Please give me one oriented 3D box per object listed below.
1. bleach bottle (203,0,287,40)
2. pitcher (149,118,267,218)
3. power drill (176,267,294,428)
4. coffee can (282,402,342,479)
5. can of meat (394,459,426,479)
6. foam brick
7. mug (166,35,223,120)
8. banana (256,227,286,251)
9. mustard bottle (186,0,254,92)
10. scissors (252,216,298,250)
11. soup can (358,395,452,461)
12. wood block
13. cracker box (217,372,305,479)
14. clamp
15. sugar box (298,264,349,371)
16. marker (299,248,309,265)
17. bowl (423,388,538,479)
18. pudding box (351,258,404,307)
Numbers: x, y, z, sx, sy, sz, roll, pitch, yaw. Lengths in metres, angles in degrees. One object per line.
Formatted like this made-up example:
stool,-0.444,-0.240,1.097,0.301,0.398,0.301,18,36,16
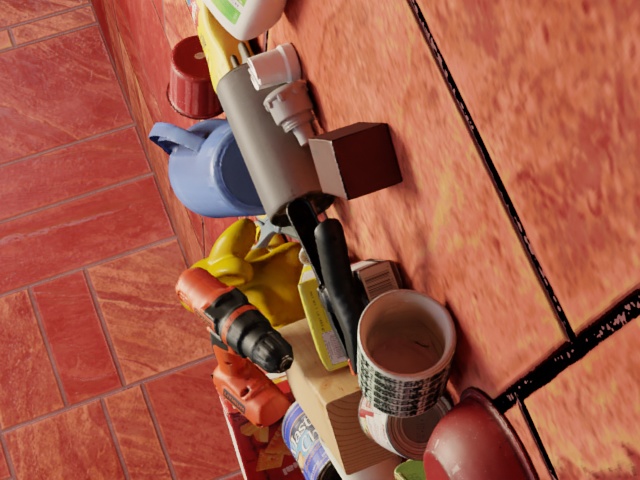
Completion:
bleach bottle,-0.062,-0.270,0.954,0.102,0.068,0.251,54,165,4
pitcher,-0.112,-0.092,1.305,0.243,0.149,0.145,-168,62,-73
power drill,-0.084,0.135,1.232,0.185,0.057,0.187,38,152,37
coffee can,0.020,0.268,1.353,0.140,0.102,0.103,-130,24,-61
can of meat,0.114,0.262,1.024,0.102,0.057,0.084,-153,47,-73
foam brick,0.029,-0.068,0.902,0.078,0.051,0.053,-152,45,-73
mug,-0.155,-0.218,1.454,0.117,0.093,0.081,36,153,14
banana,-0.051,0.036,1.489,0.198,0.037,0.069,63,-177,39
mustard bottle,-0.128,-0.274,1.282,0.096,0.058,0.191,143,108,-79
scissors,-0.060,-0.004,1.427,0.202,0.016,0.096,54,131,55
soup can,0.080,0.166,0.996,0.102,0.068,0.068,165,86,-78
wood block,0.025,0.161,1.190,0.206,0.090,0.091,-137,30,-66
cracker box,-0.034,0.277,1.465,0.072,0.164,0.214,-125,20,-61
clamp,0.018,0.044,0.957,0.120,0.039,0.171,-141,27,-81
sugar box,0.013,0.069,1.115,0.176,0.048,0.093,-67,-40,-81
marker,-0.008,0.001,1.169,0.121,0.020,0.020,-75,-31,-74
bowl,0.128,0.205,0.870,0.162,0.055,0.162,161,90,-78
pudding box,0.061,0.075,1.010,0.090,0.039,0.113,176,76,-80
